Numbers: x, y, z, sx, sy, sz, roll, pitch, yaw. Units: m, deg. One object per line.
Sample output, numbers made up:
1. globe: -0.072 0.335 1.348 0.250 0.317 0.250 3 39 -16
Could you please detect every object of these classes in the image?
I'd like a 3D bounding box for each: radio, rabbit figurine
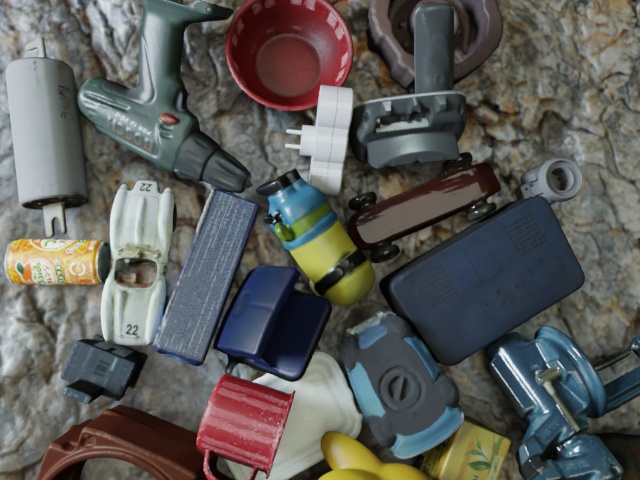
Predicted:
1. radio: 0.206 0.052 0.683 0.230 0.073 0.131 -30 89 -6
2. rabbit figurine: 0.044 0.285 0.583 0.173 0.122 0.162 -24 108 17

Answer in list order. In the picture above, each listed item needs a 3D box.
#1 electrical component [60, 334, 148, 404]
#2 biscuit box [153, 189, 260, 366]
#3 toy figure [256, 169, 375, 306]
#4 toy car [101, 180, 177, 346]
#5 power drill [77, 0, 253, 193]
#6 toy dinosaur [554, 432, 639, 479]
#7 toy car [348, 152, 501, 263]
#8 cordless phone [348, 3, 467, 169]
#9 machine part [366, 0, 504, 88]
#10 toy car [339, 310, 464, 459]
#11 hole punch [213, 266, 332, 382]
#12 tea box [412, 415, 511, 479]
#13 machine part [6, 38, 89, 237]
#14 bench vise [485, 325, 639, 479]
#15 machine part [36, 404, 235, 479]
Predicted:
1. electrical component: -0.248 0.145 0.606 0.075 0.119 0.047 22 83 0
2. biscuit box: -0.134 0.045 0.642 0.063 0.059 0.202 20 73 -4
3. toy figure: -0.004 0.000 0.650 0.082 0.089 0.180 -32 101 -3
4. toy car: -0.219 0.027 0.652 0.073 0.056 0.201 5 84 -5
5. power drill: -0.165 -0.184 0.645 0.232 0.086 0.207 20 115 4
6. toy dinosaur: 0.336 0.318 0.651 0.405 0.131 0.192 -42 90 -14
7. toy car: 0.133 -0.042 0.694 0.202 0.053 0.089 -24 78 -4
8. cordless phone: 0.106 -0.186 0.656 0.147 0.089 0.184 -7 112 -5
9. machine part: 0.151 -0.286 0.720 0.179 0.056 0.179 1 84 -7
10. toy car: 0.088 0.172 0.642 0.109 0.102 0.162 -29 71 -10
11. hole punch: -0.065 0.088 0.617 0.116 0.092 0.142 10 67 32
12. tea box: 0.151 0.293 0.639 0.068 0.098 0.169 23 81 -4
13. machine part: -0.327 -0.125 0.647 0.079 0.079 0.243 -7 84 -6
14. bench vise: 0.324 0.181 0.632 0.241 0.128 0.224 -25 45 -8
15. machine part: -0.209 0.301 0.583 0.202 0.087 0.201 19 94 6
